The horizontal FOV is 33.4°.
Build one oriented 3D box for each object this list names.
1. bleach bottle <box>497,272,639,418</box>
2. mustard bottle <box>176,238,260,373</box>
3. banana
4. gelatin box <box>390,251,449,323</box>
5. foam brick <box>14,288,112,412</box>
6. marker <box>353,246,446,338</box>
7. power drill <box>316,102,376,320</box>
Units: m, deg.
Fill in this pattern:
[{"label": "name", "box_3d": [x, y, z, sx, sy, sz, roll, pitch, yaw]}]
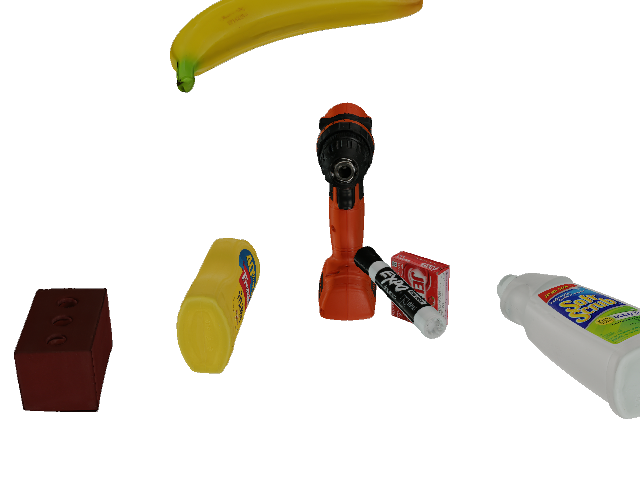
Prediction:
[{"label": "bleach bottle", "box_3d": [0.242, 0.083, 1.018, 0.102, 0.068, 0.251, -14, 20, -21]}, {"label": "mustard bottle", "box_3d": [-0.103, 0.052, 1.149, 0.058, 0.096, 0.191, 2, 29, 8]}, {"label": "banana", "box_3d": [-0.025, -0.144, 0.711, 0.197, 0.070, 0.037, -26, -33, -26]}, {"label": "gelatin box", "box_3d": [0.127, 0.065, 1.366, 0.073, 0.089, 0.030, 19, 33, 36]}, {"label": "foam brick", "box_3d": [-0.178, 0.076, 0.746, 0.053, 0.051, 0.078, 0, 31, -2]}, {"label": "marker", "box_3d": [0.056, 0.035, 0.786, 0.020, 0.020, 0.121, 0, 24, -25]}, {"label": "power drill", "box_3d": [0.025, -0.024, 0.997, 0.057, 0.188, 0.184, 2, 20, 3]}]
